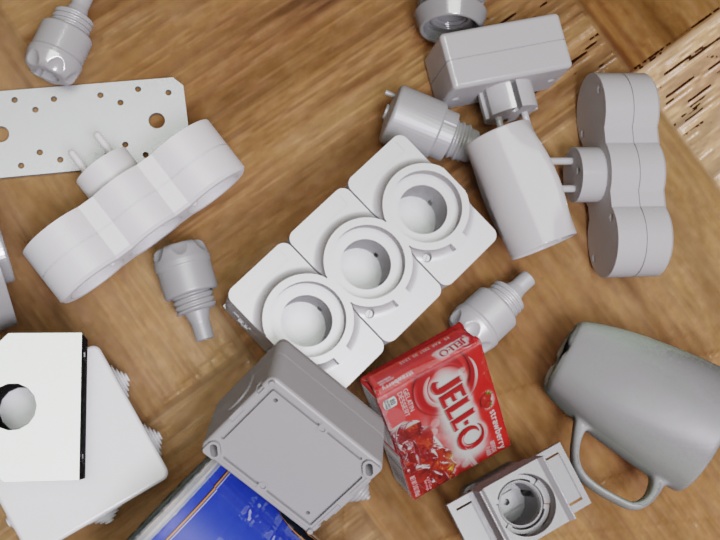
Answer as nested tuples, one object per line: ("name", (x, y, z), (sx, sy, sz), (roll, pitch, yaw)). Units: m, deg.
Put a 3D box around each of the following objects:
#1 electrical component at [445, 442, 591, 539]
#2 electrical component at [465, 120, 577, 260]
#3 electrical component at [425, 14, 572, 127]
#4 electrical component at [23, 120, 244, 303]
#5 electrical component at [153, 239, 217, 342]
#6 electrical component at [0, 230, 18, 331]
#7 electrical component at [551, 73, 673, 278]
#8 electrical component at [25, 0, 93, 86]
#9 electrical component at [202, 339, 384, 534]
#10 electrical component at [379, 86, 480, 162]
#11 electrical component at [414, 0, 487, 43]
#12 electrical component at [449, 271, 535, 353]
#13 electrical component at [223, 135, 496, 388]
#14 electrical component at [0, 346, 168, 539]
("electrical component", (0.094, 0.143, 0.661), (0.081, 0.064, 0.042), (-26, 86, -12))
("electrical component", (0.100, -0.048, 0.687), (0.043, 0.079, 0.077), (-22, 84, -1))
("electrical component", (0.096, -0.120, 0.714), (0.083, 0.047, 0.075), (-13, 83, -12))
("electrical component", (-0.147, -0.050, 0.656), (0.138, 0.052, 0.073), (-38, 89, -10))
("electrical component", (-0.104, 0.014, 0.665), (0.035, 0.035, 0.061), (-16, 86, -12))
("electrical component", (-0.235, -0.004, 0.616), (0.064, 0.099, 0.099), (-17, 84, -18))
("electrical component", (0.158, -0.063, 0.713), (0.074, 0.052, 0.138), (-1, 80, -10))
("electrical component", (-0.185, -0.149, 0.679), (0.035, 0.035, 0.061), (22, 75, -5))
("electrical component", (-0.030, 0.095, 0.605), (0.096, 0.061, 0.061), (41, 108, -13))
("electrical component", (0.049, -0.091, 0.705), (0.078, 0.040, 0.040), (21, 78, -6))
("electrical component", (0.061, -0.185, 0.721), (0.066, 0.048, 0.055), (3, 73, -9))
("electrical component", (0.088, 0.024, 0.696), (0.061, 0.035, 0.035), (-41, 89, -16))
("electrical component", (0.000, 0.000, 0.671), (0.150, 0.062, 0.089), (-44, 90, -13))
("electrical component", (-0.171, 0.104, 0.631), (0.100, 0.048, 0.099), (-29, 86, -13))
